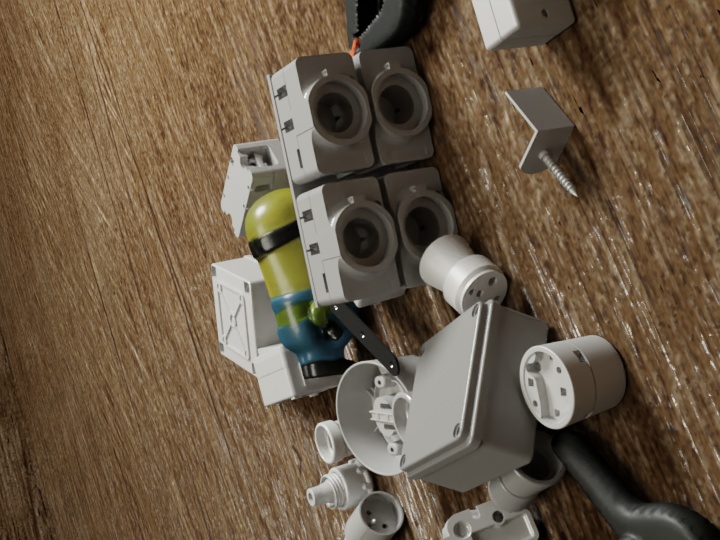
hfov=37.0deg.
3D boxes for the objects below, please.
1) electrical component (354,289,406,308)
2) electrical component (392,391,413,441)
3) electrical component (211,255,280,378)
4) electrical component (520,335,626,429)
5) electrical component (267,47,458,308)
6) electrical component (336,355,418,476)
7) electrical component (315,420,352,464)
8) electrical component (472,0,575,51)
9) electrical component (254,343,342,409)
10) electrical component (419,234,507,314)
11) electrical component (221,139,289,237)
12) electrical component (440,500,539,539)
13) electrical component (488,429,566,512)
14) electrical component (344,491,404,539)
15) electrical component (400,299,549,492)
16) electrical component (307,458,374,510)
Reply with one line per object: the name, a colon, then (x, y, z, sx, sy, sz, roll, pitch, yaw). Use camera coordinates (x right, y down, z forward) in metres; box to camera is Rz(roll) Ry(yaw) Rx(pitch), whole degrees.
electrical component: (0.000, 0.000, 0.941, 0.083, 0.047, 0.075, 56, 150, 36)
electrical component: (0.064, 0.110, 0.845, 0.044, 0.065, 0.044, 32, 128, 54)
electrical component: (-0.112, 0.048, 1.158, 0.109, 0.056, 0.108, 21, 119, 58)
electrical component: (0.141, 0.072, 0.706, 0.055, 0.047, 0.055, 33, 129, 54)
electrical component: (0.005, -0.074, 0.839, 0.060, 0.105, 0.186, -13, 89, 62)
electrical component: (0.030, 0.121, 0.913, 0.099, 0.064, 0.099, 33, 129, 54)
electrical component: (-0.014, 0.161, 1.031, 0.040, 0.046, 0.040, 32, 128, 54)
electrical component: (0.105, -0.191, 0.669, 0.076, 0.047, 0.083, -28, 75, 61)
electrical component: (-0.059, 0.096, 1.073, 0.096, 0.062, 0.061, -29, 75, 61)
electrical component: (0.077, 0.005, 0.801, 0.055, 0.045, 0.045, 44, 137, 46)
electrical component: (-0.100, -0.083, 1.084, 0.050, 0.056, 0.089, 59, 147, 32)
electrical component: (0.094, 0.211, 0.826, 0.057, 0.078, 0.058, 93, 156, -70)
electrical component: (0.119, 0.150, 0.785, 0.044, 0.044, 0.065, 63, 153, 27)
electrical component: (0.008, 0.247, 1.025, 0.043, 0.043, 0.081, 63, 149, 26)
electrical component: (0.081, 0.092, 0.768, 0.108, 0.056, 0.108, 134, 152, -59)
electrical component: (-0.021, 0.213, 1.046, 0.048, 0.062, 0.048, 32, 128, 54)
